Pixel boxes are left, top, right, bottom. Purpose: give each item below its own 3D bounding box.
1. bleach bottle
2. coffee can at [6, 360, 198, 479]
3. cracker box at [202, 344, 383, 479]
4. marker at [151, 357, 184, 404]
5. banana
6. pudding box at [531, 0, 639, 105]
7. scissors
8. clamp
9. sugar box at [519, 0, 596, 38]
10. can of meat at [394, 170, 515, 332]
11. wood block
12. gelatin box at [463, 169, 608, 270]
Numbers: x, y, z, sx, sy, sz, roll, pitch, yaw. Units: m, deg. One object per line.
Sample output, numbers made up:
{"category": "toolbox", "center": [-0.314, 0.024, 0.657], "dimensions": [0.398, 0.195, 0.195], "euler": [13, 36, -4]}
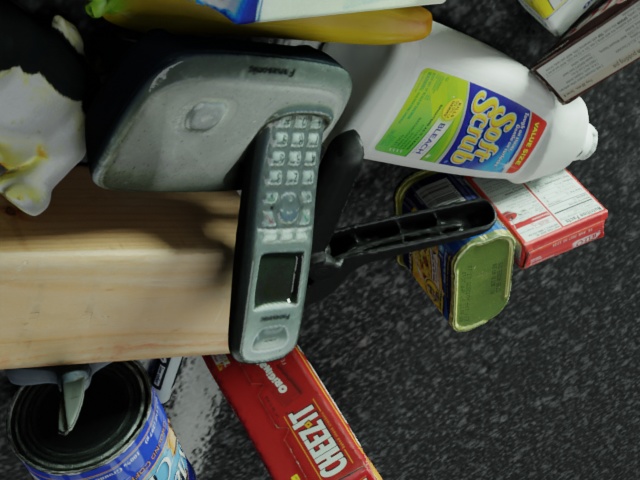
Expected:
{"category": "bleach bottle", "center": [0.110, -0.092, 0.732], "dimensions": [0.250, 0.068, 0.103], "euler": [6, 129, -40]}
{"category": "coffee can", "center": [-0.153, 0.158, 0.772], "dimensions": [0.102, 0.103, 0.140], "euler": [-25, 139, -11]}
{"category": "cracker box", "center": [0.001, 0.177, 0.848], "dimensions": [0.072, 0.164, 0.213], "euler": [-32, 141, -5]}
{"category": "marker", "center": [-0.105, 0.074, 0.782], "dimensions": [0.020, 0.020, 0.121], "euler": [-3, 134, -32]}
{"category": "banana", "center": [-0.037, -0.126, 0.589], "dimensions": [0.197, 0.070, 0.037], "euler": [-4, 123, -23]}
{"category": "pudding box", "center": [0.203, -0.144, 0.693], "dimensions": [0.089, 0.039, 0.114], "euler": [-44, -176, -31]}
{"category": "scissors", "center": [-0.168, 0.088, 0.658], "dimensions": [0.096, 0.201, 0.016], "euler": [-13, 101, 7]}
{"category": "clamp", "center": [-0.005, 0.001, 0.717], "dimensions": [0.210, 0.036, 0.164], "euler": [-27, 147, 24]}
{"category": "sugar box", "center": [0.149, -0.180, 0.628], "dimensions": [0.093, 0.048, 0.176], "euler": [-45, 169, 13]}
{"category": "can of meat", "center": [0.101, 0.007, 0.806], "dimensions": [0.057, 0.084, 0.102], "euler": [-22, 138, -14]}
{"category": "wood block", "center": [-0.145, 0.014, 0.644], "dimensions": [0.205, 0.091, 0.090], "euler": [0, 129, -33]}
{"category": "gelatin box", "center": [0.162, -0.025, 0.809], "dimensions": [0.073, 0.089, 0.030], "euler": [-21, 139, -15]}
